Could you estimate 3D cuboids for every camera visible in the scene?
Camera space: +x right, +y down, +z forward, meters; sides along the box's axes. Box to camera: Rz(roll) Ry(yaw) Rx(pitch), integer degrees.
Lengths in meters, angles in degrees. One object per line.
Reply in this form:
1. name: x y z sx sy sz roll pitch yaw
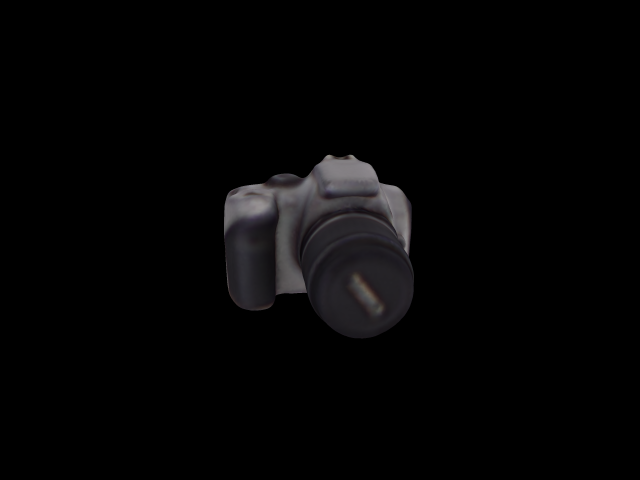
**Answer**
1. camera: 0.004 0.001 0.400 0.143 0.101 0.136 -3 22 -7
